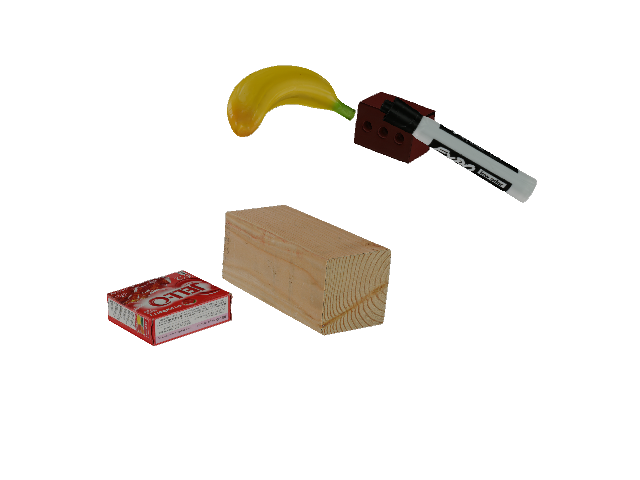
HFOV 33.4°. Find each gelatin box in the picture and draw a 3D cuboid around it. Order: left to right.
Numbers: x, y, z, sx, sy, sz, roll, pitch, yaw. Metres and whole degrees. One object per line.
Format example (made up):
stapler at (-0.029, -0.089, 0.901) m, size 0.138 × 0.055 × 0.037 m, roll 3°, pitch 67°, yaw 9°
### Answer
gelatin box at (-0.135, 0.059, 0.960) m, size 0.089 × 0.030 × 0.073 m, roll -17°, pitch 27°, yaw -39°

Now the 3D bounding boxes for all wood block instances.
wood block at (-0.021, 0.029, 1.237) m, size 0.090 × 0.090 × 0.206 m, roll -7°, pitch 20°, yaw -36°

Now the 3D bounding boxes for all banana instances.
banana at (-0.036, -0.133, 0.984) m, size 0.070 × 0.037 × 0.197 m, roll 36°, pitch 28°, yaw 20°

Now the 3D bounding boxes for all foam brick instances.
foam brick at (0.085, -0.131, 1.230) m, size 0.078 × 0.053 × 0.051 m, roll 23°, pitch 34°, yaw 27°

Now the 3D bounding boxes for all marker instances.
marker at (0.095, -0.064, 0.745) m, size 0.121 × 0.020 × 0.020 m, roll 30°, pitch -3°, yaw -5°
